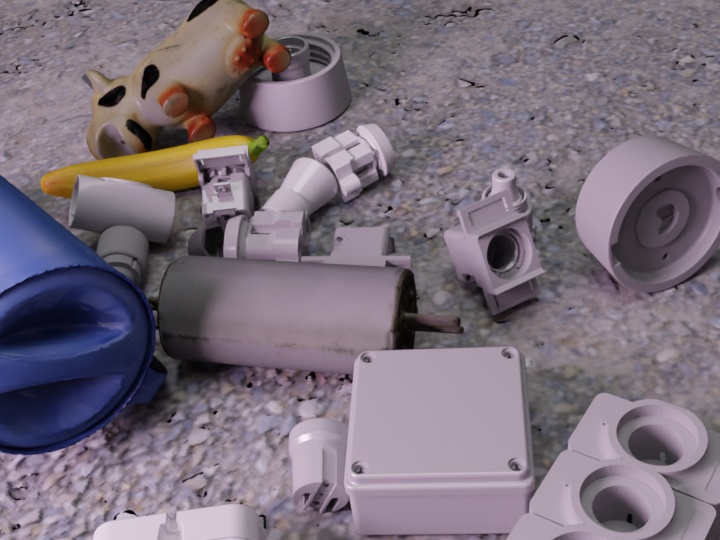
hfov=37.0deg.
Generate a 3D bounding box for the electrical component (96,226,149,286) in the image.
[{"bbox_3d":[-0.186,0.000,0.833,0.040,0.040,0.078,-7,40,1],"label":"electrical component"}]

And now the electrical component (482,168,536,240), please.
[{"bbox_3d":[0.111,-0.048,0.827,0.048,0.062,0.048,-5,40,4],"label":"electrical component"}]

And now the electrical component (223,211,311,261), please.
[{"bbox_3d":[-0.071,-0.014,0.819,0.057,0.058,0.078,1,40,5],"label":"electrical component"}]

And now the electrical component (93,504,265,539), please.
[{"bbox_3d":[-0.101,0.175,0.601,0.095,0.053,0.059,-8,40,0],"label":"electrical component"}]

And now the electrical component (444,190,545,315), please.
[{"bbox_3d":[0.095,-0.014,0.781,0.042,0.081,0.064,-23,13,-19],"label":"electrical component"}]

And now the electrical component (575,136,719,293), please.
[{"bbox_3d":[0.207,-0.045,0.777,0.108,0.108,0.060,-21,35,-15],"label":"electrical component"}]

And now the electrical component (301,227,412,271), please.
[{"bbox_3d":[0.000,0.000,0.804,0.081,0.042,0.063,0,37,8],"label":"electrical component"}]

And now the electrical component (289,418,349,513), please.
[{"bbox_3d":[-0.024,0.121,0.665,0.040,0.040,0.046,-5,45,3],"label":"electrical component"}]

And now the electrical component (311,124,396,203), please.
[{"bbox_3d":[-0.003,-0.094,0.913,0.055,0.048,0.066,-29,43,-13],"label":"electrical component"}]

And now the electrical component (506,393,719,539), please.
[{"bbox_3d":[0.143,0.145,0.592,0.089,0.061,0.150,19,46,28],"label":"electrical component"}]

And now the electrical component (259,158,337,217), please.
[{"bbox_3d":[-0.053,-0.055,0.879,0.044,0.044,0.065,17,51,27],"label":"electrical component"}]

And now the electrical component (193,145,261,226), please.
[{"bbox_3d":[-0.107,-0.061,0.872,0.042,0.081,0.063,-6,62,2],"label":"electrical component"}]

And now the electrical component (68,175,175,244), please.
[{"bbox_3d":[-0.198,-0.050,0.883,0.077,0.044,0.079,10,-2,-22],"label":"electrical component"}]

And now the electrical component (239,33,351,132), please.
[{"bbox_3d":[-0.065,-0.185,1.018,0.108,0.060,0.108,-5,40,4],"label":"electrical component"}]

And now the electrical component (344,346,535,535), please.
[{"bbox_3d":[0.049,0.103,0.660,0.109,0.056,0.108,-2,40,6],"label":"electrical component"}]
